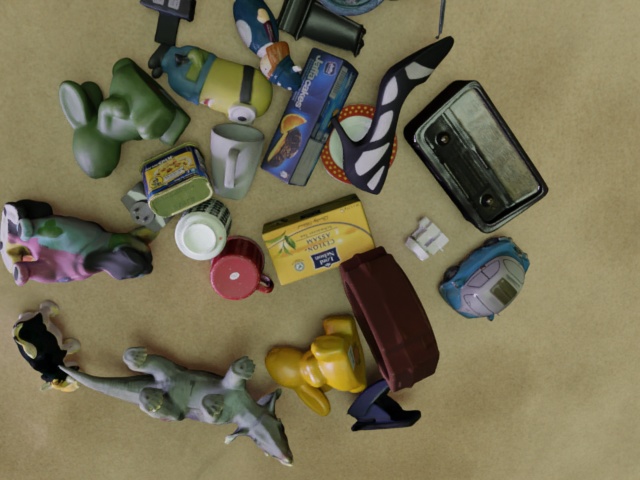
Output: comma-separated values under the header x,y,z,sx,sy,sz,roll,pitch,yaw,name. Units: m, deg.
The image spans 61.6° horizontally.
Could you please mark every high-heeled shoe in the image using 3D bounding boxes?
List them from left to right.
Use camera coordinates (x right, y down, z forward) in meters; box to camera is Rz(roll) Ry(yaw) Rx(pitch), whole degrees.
x,y,z,sx,sy,sz,roll,pitch,yaw,name
0.130,-0.185,0.822,0.249,0.086,0.145,-36,108,7,high-heeled shoe

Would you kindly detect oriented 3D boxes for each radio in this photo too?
x,y,z,sx,sy,sz,roll,pitch,yaw,name
0.248,-0.130,0.868,0.131,0.073,0.229,-38,106,8,radio

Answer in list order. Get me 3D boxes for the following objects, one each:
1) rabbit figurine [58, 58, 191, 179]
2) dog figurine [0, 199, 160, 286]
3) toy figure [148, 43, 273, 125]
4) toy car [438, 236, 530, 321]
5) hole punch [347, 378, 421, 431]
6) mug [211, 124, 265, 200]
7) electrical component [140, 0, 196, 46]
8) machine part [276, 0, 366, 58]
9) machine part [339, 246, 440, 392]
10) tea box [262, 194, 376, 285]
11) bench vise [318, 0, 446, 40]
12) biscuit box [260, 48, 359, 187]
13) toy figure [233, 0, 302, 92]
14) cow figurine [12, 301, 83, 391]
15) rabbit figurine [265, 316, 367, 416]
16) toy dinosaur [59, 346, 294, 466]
x,y,z,sx,sy,sz,roll,pitch,yaw,name
-0.307,-0.172,0.789,0.170,0.121,0.159,-43,99,7,rabbit figurine
-0.374,0.008,0.857,0.219,0.192,0.108,3,107,-41,dog figurine
-0.158,-0.237,0.802,0.180,0.082,0.089,26,106,-9,toy figure
0.295,0.077,0.923,0.161,0.103,0.109,-43,107,11,toy car
0.111,0.289,0.967,0.116,0.142,0.092,-15,81,18,hole punch
-0.131,-0.113,0.834,0.081,0.110,0.107,5,121,-11,mug
-0.220,-0.345,0.780,0.075,0.048,0.119,18,104,-9,electrical component
0.005,-0.325,0.808,0.139,0.039,0.084,24,99,-8,machine part
0.110,0.126,0.856,0.087,0.201,0.200,-25,152,-4,machine part
-0.002,-0.003,0.893,0.170,0.068,0.098,-21,107,1,tea box
0.079,-0.353,0.700,0.224,0.241,0.128,10,108,-3,bench vise
-0.017,-0.186,0.828,0.063,0.059,0.202,31,104,23,biscuit box
-0.076,-0.282,0.785,0.058,0.064,0.154,-27,84,6,toy figure
-0.454,0.196,0.907,0.068,0.098,0.167,-22,108,-4,cow figurine
-0.009,0.222,0.956,0.173,0.122,0.162,-10,118,13,rabbit figurine
-0.225,0.273,0.935,0.405,0.131,0.192,12,144,8,toy dinosaur
